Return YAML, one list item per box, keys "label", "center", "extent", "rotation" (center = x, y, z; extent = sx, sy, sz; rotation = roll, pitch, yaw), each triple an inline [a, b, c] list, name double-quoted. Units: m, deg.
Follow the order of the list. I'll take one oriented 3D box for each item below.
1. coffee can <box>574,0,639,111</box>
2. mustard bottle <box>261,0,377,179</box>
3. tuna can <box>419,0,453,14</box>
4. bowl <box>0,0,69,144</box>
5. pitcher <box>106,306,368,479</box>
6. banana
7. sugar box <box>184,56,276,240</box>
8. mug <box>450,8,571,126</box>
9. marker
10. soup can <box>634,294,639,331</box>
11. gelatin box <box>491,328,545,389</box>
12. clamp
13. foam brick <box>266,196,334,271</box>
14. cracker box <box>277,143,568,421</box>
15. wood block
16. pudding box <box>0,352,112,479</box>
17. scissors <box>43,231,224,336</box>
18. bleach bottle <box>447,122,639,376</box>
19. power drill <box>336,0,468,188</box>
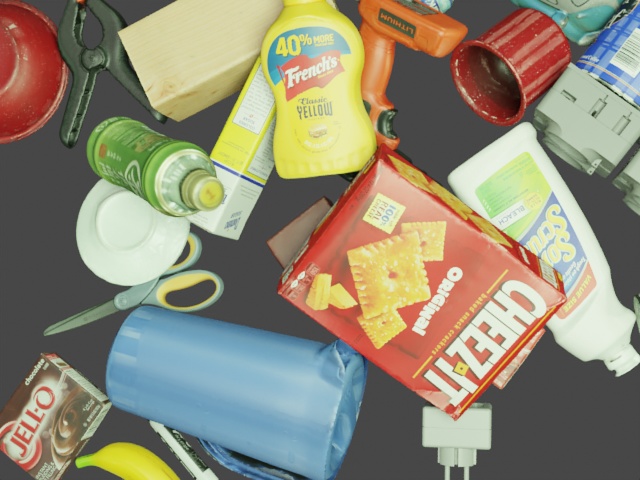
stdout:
- label: "coffee can"
  center: [0.319, -0.185, 1.009]
  extent: [0.103, 0.102, 0.140]
  rotation: [38, 93, 9]
- label: "mustard bottle"
  center: [-0.005, -0.157, 0.996]
  extent: [0.096, 0.058, 0.191]
  rotation: [-6, 100, 12]
- label: "tuna can"
  center: [0.094, -0.257, 1.060]
  extent: [0.034, 0.086, 0.086]
  rotation: [-38, 82, 3]
- label: "bowl"
  center: [-0.356, -0.187, 1.149]
  extent: [0.162, 0.055, 0.162]
  rotation: [-1, 86, 10]
- label: "pitcher"
  center: [-0.083, 0.154, 1.055]
  extent: [0.243, 0.145, 0.149]
  rotation: [14, 77, 14]
- label: "banana"
  center: [-0.163, 0.274, 1.102]
  extent: [0.198, 0.037, 0.070]
  rotation: [44, 112, 10]
- label: "sugar box"
  center: [-0.073, -0.089, 1.076]
  extent: [0.048, 0.093, 0.176]
  rotation: [29, 91, 12]
- label: "mug"
  center: [0.180, -0.172, 1.039]
  extent: [0.081, 0.117, 0.093]
  rotation: [-38, 118, -24]
- label: "marker"
  center: [-0.151, 0.209, 1.110]
  extent: [0.020, 0.020, 0.121]
  rotation: [-42, 81, 5]
- label: "soup can"
  center: [0.355, 0.073, 1.006]
  extent: [0.102, 0.068, 0.068]
  rotation: [-14, 85, 9]
- label: "gelatin box"
  center: [0.165, 0.092, 1.056]
  extent: [0.089, 0.030, 0.073]
  rotation: [36, 93, 9]
- label: "clamp"
  center: [-0.243, -0.183, 1.138]
  extent: [0.120, 0.039, 0.171]
  rotation: [-22, 85, 2]
- label: "foam brick"
  center: [-0.007, 0.001, 1.080]
  extent: [0.078, 0.053, 0.051]
  rotation: [-38, 82, 4]
- label: "cracker box"
  center: [0.092, 0.041, 0.984]
  extent: [0.213, 0.072, 0.164]
  rotation: [36, 110, -6]
- label: "wood block"
  center: [-0.084, -0.211, 1.086]
  extent: [0.206, 0.090, 0.091]
  rotation: [-27, 83, 8]
- label: "pudding box"
  center: [-0.284, 0.189, 1.123]
  extent: [0.090, 0.039, 0.113]
  rotation: [36, 93, 10]
- label: "scissors"
  center: [-0.202, 0.044, 1.129]
  extent: [0.202, 0.016, 0.096]
  rotation: [-6, 84, 9]
- label: "bleach bottle"
  center: [0.232, 0.015, 1.034]
  extent: [0.102, 0.068, 0.251]
  rotation: [-35, 84, 8]
- label: "power drill"
  center: [0.070, -0.133, 1.027]
  extent: [0.185, 0.057, 0.188]
  rotation: [34, 119, 22]
